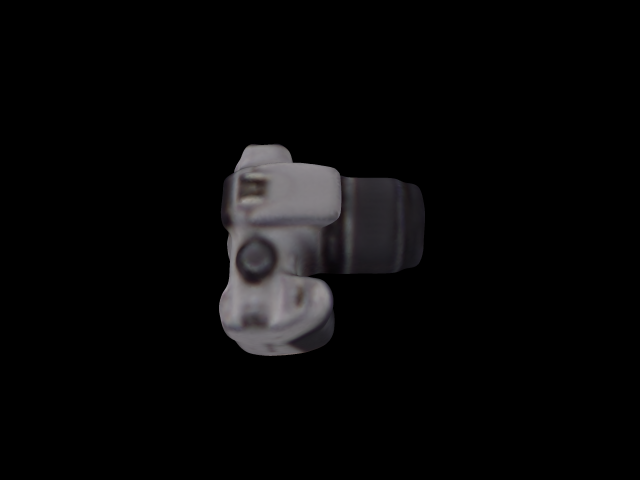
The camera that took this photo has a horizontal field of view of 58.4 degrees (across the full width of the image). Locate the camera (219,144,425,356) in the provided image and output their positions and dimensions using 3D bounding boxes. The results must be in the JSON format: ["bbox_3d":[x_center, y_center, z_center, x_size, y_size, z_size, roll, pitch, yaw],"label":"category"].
[{"bbox_3d":[0.004,0.001,0.400,0.137,0.101,0.143,0,69,0],"label":"camera"}]
